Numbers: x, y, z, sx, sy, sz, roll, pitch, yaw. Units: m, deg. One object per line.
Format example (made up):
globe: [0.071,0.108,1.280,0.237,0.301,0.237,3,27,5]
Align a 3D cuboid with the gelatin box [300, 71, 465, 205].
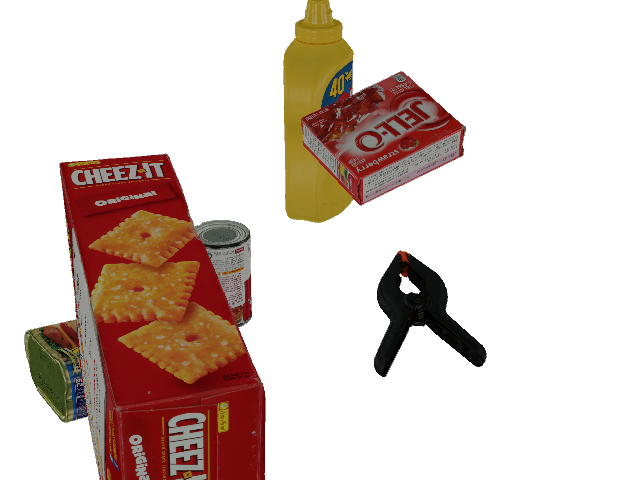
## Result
gelatin box: [0.043,-0.072,0.729,0.089,0.030,0.073,-27,52,-19]

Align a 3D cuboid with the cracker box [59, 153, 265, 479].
cracker box: [-0.086,0.075,0.562,0.072,0.164,0.214,-7,34,-15]

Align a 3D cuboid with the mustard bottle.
mustard bottle: [-0.001,-0.119,0.950,0.058,0.192,0.096,10,29,21]

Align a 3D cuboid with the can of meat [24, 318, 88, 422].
can of meat: [-0.179,0.097,0.848,0.083,0.057,0.102,-12,22,-30]

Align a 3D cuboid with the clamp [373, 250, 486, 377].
clamp: [0.117,0.081,1.179,0.120,0.171,0.039,5,-43,-5]

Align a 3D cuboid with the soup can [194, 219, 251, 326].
soup can: [-0.109,0.037,1.158,0.068,0.102,0.068,1,25,-1]
